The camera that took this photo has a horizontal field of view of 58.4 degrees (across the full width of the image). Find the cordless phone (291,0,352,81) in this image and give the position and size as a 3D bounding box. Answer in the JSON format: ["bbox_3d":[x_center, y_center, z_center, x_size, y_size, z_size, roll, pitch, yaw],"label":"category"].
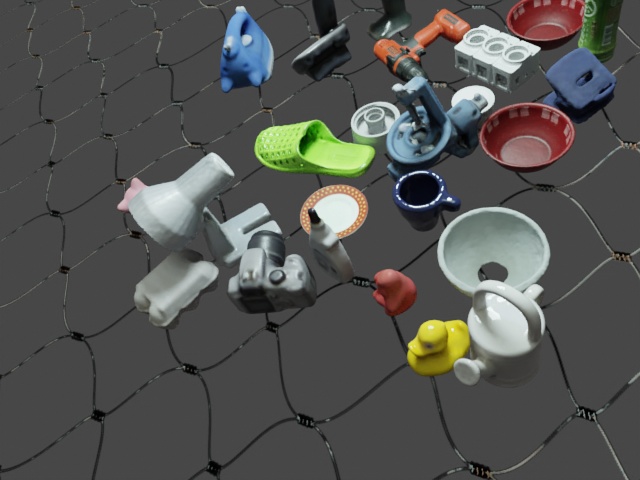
[{"bbox_3d":[-0.010,-0.468,1.281,0.148,0.185,0.093,-43,54,-15],"label":"cordless phone"}]

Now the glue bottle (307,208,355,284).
[{"bbox_3d":[0.009,0.003,0.945,0.037,0.173,0.078,-44,55,-16],"label":"glue bottle"}]

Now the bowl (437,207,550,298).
[{"bbox_3d":[0.272,0.034,0.905,0.167,0.075,0.167,-8,53,11],"label":"bowl"}]

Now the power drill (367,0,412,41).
[{"bbox_3d":[0.136,-0.565,1.291,0.230,0.209,0.075,-34,53,-8],"label":"power drill"}]

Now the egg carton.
[{"bbox_3d":[-0.258,0.086,1.034,0.107,0.069,0.150,32,70,33],"label":"egg carton"}]

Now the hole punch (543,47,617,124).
[{"bbox_3d":[0.484,-0.289,1.061,0.109,0.091,0.100,-37,53,-11],"label":"hole punch"}]

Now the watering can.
[{"bbox_3d":[0.248,0.125,0.771,0.100,0.194,0.173,10,59,24],"label":"watering can"}]

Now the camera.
[{"bbox_3d":[-0.084,0.045,0.989,0.143,0.101,0.137,-7,54,12],"label":"camera"}]

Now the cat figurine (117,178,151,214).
[{"bbox_3d":[-0.331,-0.079,1.144,0.127,0.118,0.067,-16,52,6],"label":"cat figurine"}]

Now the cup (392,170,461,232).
[{"bbox_3d":[0.188,-0.056,0.982,0.117,0.095,0.092,18,62,27],"label":"cup"}]

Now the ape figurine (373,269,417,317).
[{"bbox_3d":[0.114,0.076,0.912,0.076,0.092,0.078,-4,54,15],"label":"ape figurine"}]

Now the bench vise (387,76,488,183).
[{"bbox_3d":[0.196,-0.223,1.020,0.121,0.220,0.208,34,70,33],"label":"bench vise"}]

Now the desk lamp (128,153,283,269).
[{"bbox_3d":[-0.202,-0.046,1.020,0.203,0.214,0.117,-32,52,-6],"label":"desk lamp"}]

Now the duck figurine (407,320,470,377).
[{"bbox_3d":[0.173,0.148,0.846,0.104,0.086,0.077,-31,52,-6],"label":"duck figurine"}]

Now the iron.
[{"bbox_3d":[-0.184,-0.475,1.368,0.118,0.142,0.258,-7,54,13],"label":"iron"}]
